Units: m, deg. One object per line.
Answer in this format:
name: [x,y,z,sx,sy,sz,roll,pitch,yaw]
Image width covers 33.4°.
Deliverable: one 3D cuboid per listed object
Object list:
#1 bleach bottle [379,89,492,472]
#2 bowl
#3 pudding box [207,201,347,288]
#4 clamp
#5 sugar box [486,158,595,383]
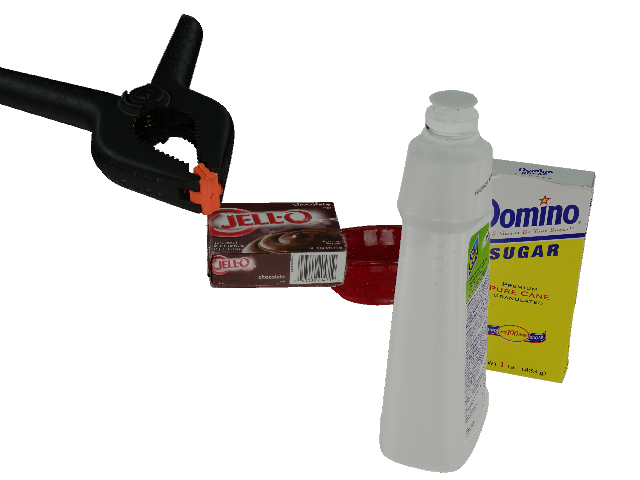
bleach bottle: [0.079,0.023,0.687,0.068,0.251,0.102,10,31,16]
bowl: [0.065,0.027,1.087,0.162,0.055,0.162,-3,13,1]
pudding box: [-0.039,0.002,0.895,0.113,0.039,0.090,1,29,-8]
clamp: [-0.112,-0.090,0.725,0.164,0.036,0.210,-27,47,-26]
sugar box: [0.169,0.025,0.885,0.093,0.176,0.048,8,24,15]
